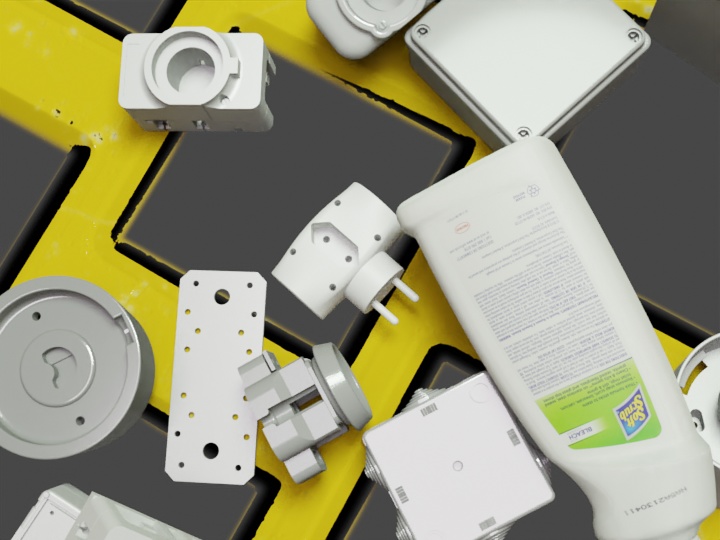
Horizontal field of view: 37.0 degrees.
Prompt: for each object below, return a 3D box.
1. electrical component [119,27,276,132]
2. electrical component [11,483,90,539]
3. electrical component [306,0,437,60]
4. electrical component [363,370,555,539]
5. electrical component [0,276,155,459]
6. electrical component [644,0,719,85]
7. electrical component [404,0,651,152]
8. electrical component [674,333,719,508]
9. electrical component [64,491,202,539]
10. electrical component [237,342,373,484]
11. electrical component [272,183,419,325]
[{"bbox_3d":[-0.104,-0.120,0.687,0.089,0.055,0.050,1,80,5],"label":"electrical component"},{"bbox_3d":[-0.158,0.178,0.639,0.096,0.061,0.061,33,84,2],"label":"electrical component"},{"bbox_3d":[0.016,-0.177,0.669,0.095,0.059,0.053,-38,98,13],"label":"electrical component"},{"bbox_3d":[0.057,0.115,0.633,0.100,0.048,0.099,-27,79,-1],"label":"electrical component"},{"bbox_3d":[-0.178,0.062,0.658,0.108,0.060,0.108,-1,80,5],"label":"electrical component"},{"bbox_3d":[0.269,-0.130,0.629,0.186,0.105,0.060,38,85,10],"label":"electrical component"},{"bbox_3d":[0.103,-0.136,0.671,0.109,0.056,0.108,-42,79,-3],"label":"electrical component"},{"bbox_3d":[0.226,0.086,0.627,0.099,0.064,0.099,-3,66,6],"label":"electrical component"},{"bbox_3d":[-0.097,0.198,0.587,0.150,0.062,0.089,32,84,-26],"label":"electrical component"},{"bbox_3d":[-0.029,0.079,0.644,0.057,0.058,0.078,-29,78,3],"label":"electrical component"},{"bbox_3d":[0.000,0.000,0.662,0.079,0.043,0.077,41,86,10],"label":"electrical component"}]
